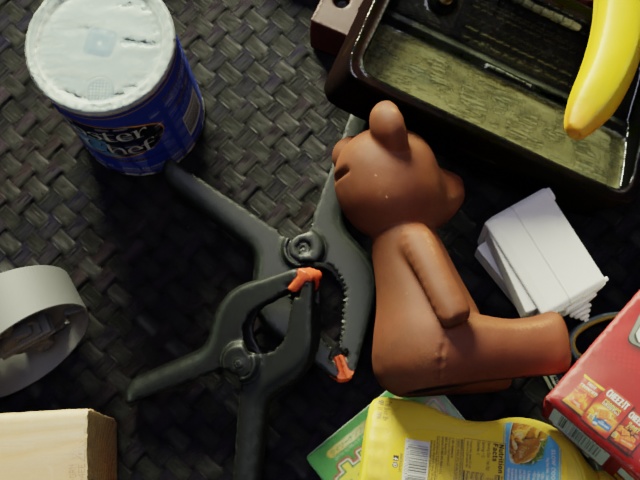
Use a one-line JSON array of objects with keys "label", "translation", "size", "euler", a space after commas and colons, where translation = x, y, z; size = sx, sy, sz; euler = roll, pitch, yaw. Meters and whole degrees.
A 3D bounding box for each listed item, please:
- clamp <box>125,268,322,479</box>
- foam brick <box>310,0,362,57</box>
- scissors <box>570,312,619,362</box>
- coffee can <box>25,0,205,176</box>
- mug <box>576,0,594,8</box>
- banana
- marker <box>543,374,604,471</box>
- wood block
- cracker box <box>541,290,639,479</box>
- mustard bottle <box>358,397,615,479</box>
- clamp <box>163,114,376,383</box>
[{"label": "clamp", "translation": [-0.063, 0.085, 0.764], "size": [0.120, 0.039, 0.171], "euler": [28, 97, 7]}, {"label": "foam brick", "translation": [0.037, -0.168, 0.832], "size": [0.078, 0.051, 0.053], "euler": [24, 78, 9]}, {"label": "scissors", "translation": [0.281, 0.089, 0.774], "size": [0.202, 0.016, 0.096], "euler": [-1, 77, 3]}, {"label": "coffee can", "translation": [-0.145, -0.116, 0.783], "size": [0.103, 0.140, 0.103], "euler": [-1, 76, 3]}, {"label": "mug", "translation": [0.210, -0.201, 0.816], "size": [0.117, 0.081, 0.093], "euler": [38, 81, 11]}, {"label": "banana", "translation": [0.196, -0.163, 0.741], "size": [0.069, 0.037, 0.198], "euler": [2, 79, -12]}, {"label": "marker", "translation": [0.184, 0.124, 0.768], "size": [0.020, 0.020, 0.121], "euler": [-24, 76, -3]}, {"label": "wood block", "translation": [-0.252, 0.171, 0.743], "size": [0.206, 0.091, 0.090], "euler": [-3, 75, 2]}, {"label": "cracker box", "translation": [0.274, 0.085, 0.691], "size": [0.164, 0.072, 0.213], "euler": [40, 78, 19]}, {"label": "mustard bottle", "translation": [0.122, 0.168, 0.726], "size": [0.191, 0.058, 0.096], "euler": [8, 63, 3]}, {"label": "clamp", "translation": [-0.005, 0.001, 0.800], "size": [0.164, 0.036, 0.210], "euler": [-25, 78, -4]}]
